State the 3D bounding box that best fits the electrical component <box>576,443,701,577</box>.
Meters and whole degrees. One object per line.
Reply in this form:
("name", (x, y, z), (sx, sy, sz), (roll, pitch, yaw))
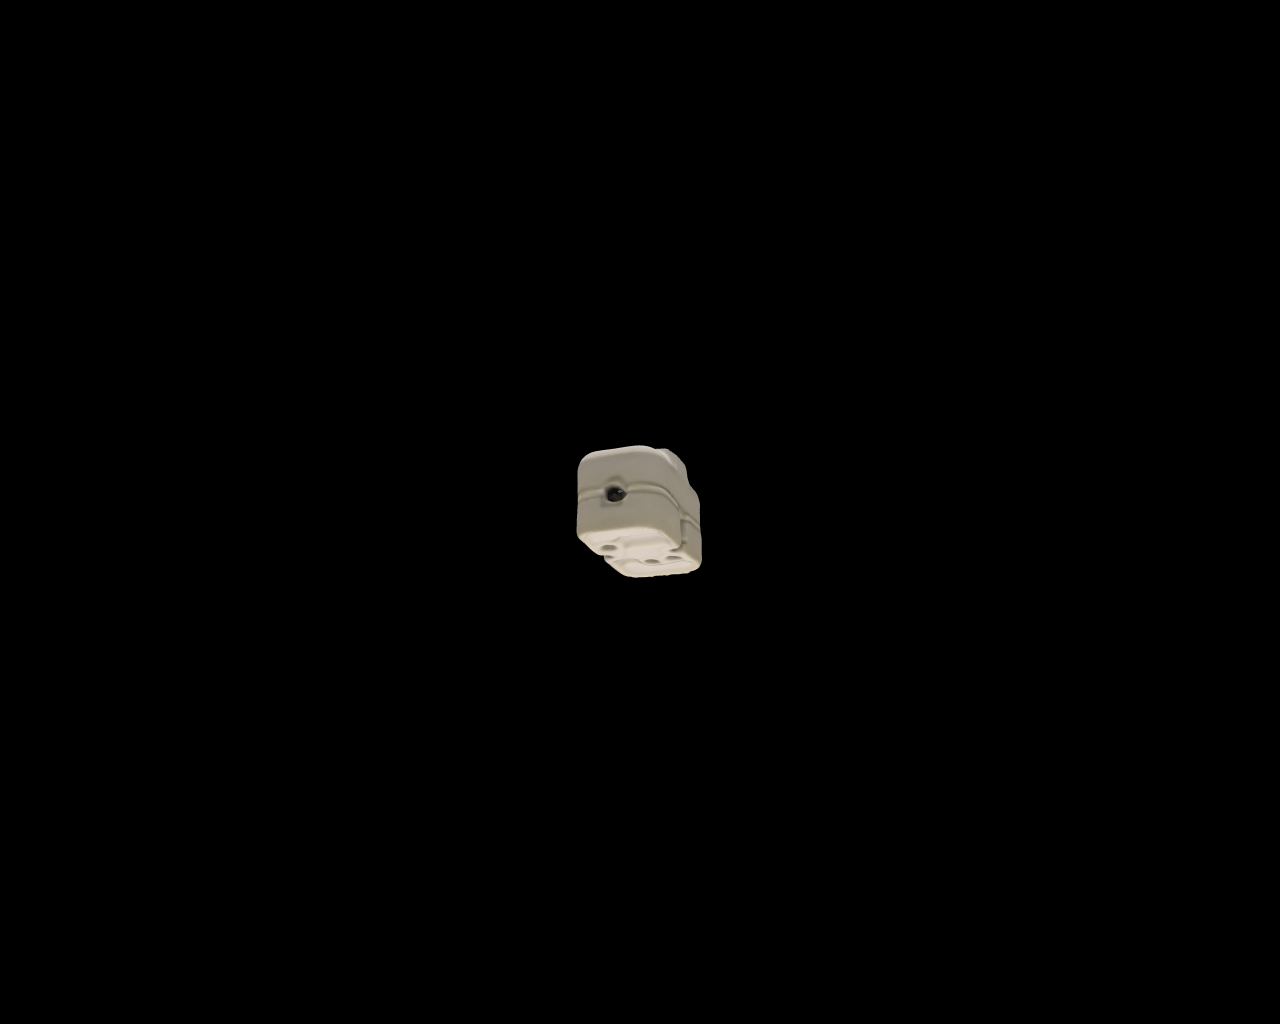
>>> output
("electrical component", (0.001, -0.003, 0.650), (0.054, 0.059, 0.095), (-7, -21, 18))
